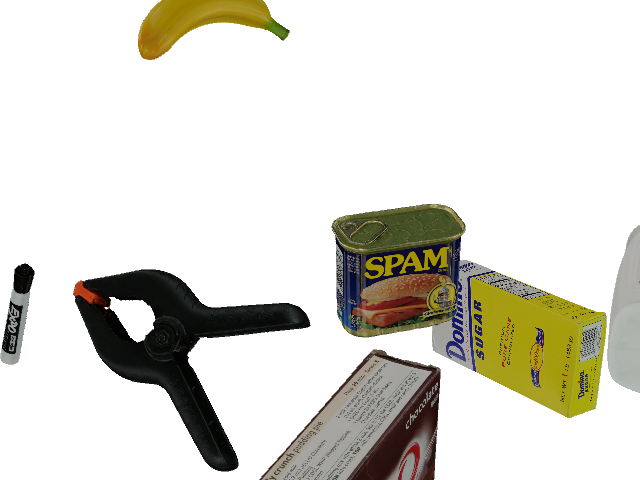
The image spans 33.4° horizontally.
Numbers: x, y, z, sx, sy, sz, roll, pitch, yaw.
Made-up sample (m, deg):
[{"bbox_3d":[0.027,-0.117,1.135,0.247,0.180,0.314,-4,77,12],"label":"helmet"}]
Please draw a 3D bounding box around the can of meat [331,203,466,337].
[{"bbox_3d":[0.062,0.025,0.852,0.102,0.084,0.057,-8,30,-12],"label":"can of meat"}]

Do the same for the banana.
[{"bbox_3d":[-0.109,-0.212,1.011,0.070,0.037,0.197,46,39,19],"label":"banana"}]

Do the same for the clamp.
[{"bbox_3d":[-0.101,0.080,0.735,0.172,0.120,0.039,17,-12,22],"label":"clamp"}]

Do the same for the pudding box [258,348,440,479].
[{"bbox_3d":[0.012,0.114,0.457,0.039,0.090,0.113,15,35,24],"label":"pudding box"}]

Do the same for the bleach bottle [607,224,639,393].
[{"bbox_3d":[0.262,0.033,0.754,0.103,0.068,0.250,9,21,17],"label":"bleach bottle"}]

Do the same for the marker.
[{"bbox_3d":[-0.296,0.072,1.043,0.020,0.121,0.020,14,34,-10],"label":"marker"}]

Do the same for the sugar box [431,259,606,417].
[{"bbox_3d":[0.179,0.087,0.992,0.048,0.093,0.176,-11,21,-39],"label":"sugar box"}]
